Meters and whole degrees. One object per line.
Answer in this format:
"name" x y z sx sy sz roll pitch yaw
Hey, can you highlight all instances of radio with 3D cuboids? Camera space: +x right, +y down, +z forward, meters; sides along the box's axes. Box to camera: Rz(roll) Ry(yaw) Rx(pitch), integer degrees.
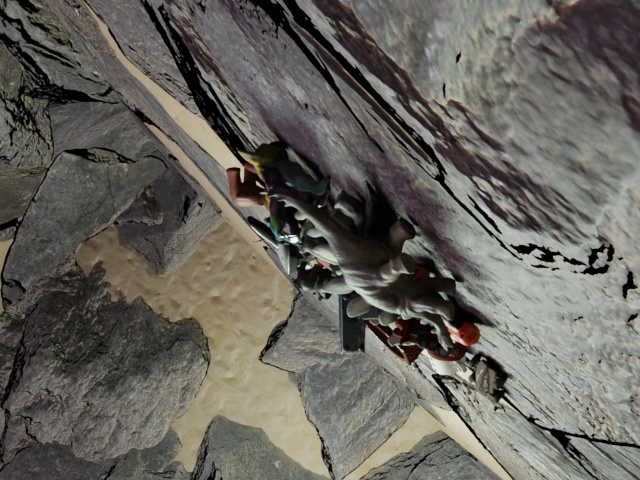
"radio" 0.088 0.194 1.485 0.131 0.073 0.229 -92 -1 -64

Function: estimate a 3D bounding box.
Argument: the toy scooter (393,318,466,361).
"toy scooter" 0.239 0.225 1.236 0.184 0.075 0.135 25 -170 33

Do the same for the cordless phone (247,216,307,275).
"cordless phone" -0.130 0.004 1.547 0.184 0.089 0.147 37 -162 -43

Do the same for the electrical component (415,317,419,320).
"electrical component" 0.215 0.143 1.236 0.063 0.021 0.094 54 -163 -18

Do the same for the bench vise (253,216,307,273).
"bench vise" -0.107 0.019 1.806 0.240 0.129 0.223 62 153 2

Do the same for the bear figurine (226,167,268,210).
"bear figurine" -0.164 -0.143 1.545 0.196 0.120 0.131 7 102 33

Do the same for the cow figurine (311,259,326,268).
"cow figurine" 0.004 0.059 1.668 0.195 0.085 0.127 26 156 53

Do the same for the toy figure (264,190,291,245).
"toy figure" -0.089 -0.072 1.406 0.089 0.082 0.180 23 120 38

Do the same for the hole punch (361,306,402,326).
"hole punch" 0.159 0.131 1.258 0.092 0.142 0.116 8 168 -28

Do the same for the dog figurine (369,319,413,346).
"dog figurine" 0.208 0.200 1.430 0.172 0.121 0.190 49 -176 1

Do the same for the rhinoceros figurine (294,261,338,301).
"rhinoceros figurine" 0.010 0.119 1.531 0.073 0.112 0.190 6 172 40

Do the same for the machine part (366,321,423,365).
"machine part" 0.218 0.267 1.618 0.202 0.087 0.200 38 167 31

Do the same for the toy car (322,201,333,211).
"toy car" -0.034 -0.104 1.285 0.202 0.056 0.073 39 174 18

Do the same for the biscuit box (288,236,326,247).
"biscuit box" -0.003 -0.004 1.299 0.059 0.062 0.202 20 -178 27

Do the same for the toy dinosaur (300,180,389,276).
"toy dinosaur" 0.085 0.004 1.100 0.192 0.131 0.405 30 164 -8

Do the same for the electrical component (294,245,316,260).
"electrical component" -0.038 -0.004 1.553 0.134 0.058 0.115 47 -162 3

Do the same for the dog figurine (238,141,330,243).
"dog figurine" -0.094 -0.115 1.174 0.219 0.191 0.108 28 168 13

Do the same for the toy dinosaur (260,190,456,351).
"toy dinosaur" 0.093 0.053 0.977 0.199 0.105 0.471 -27 114 35

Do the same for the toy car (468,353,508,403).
"toy car" 0.395 0.334 1.280 0.089 0.053 0.202 43 171 30
